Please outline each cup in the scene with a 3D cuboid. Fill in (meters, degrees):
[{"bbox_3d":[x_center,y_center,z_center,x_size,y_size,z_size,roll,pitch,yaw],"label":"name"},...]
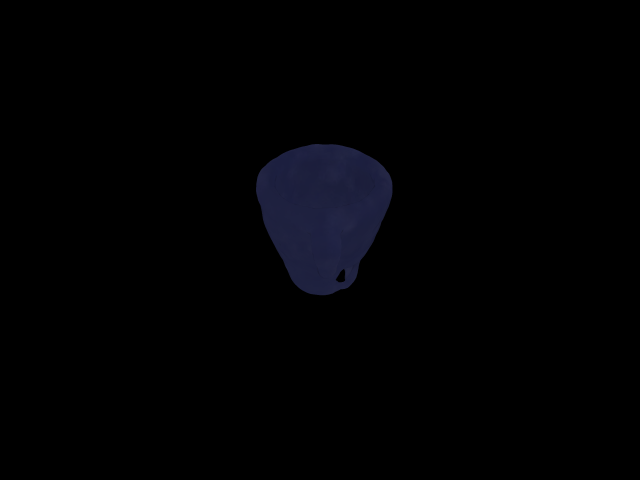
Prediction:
[{"bbox_3d":[0.004,0.001,0.400,0.091,0.095,0.117,-2,40,-2],"label":"cup"}]
